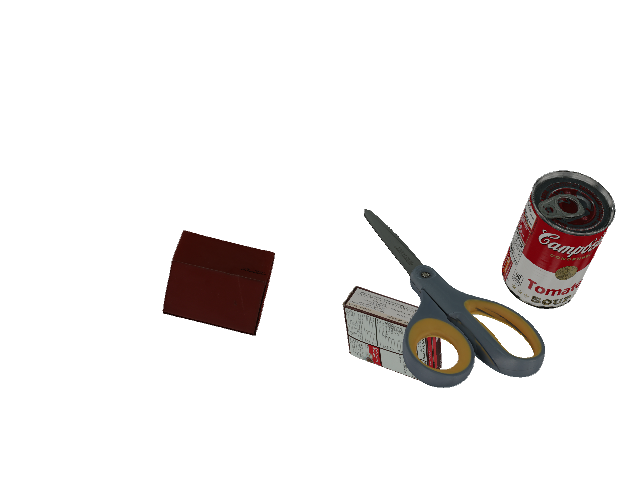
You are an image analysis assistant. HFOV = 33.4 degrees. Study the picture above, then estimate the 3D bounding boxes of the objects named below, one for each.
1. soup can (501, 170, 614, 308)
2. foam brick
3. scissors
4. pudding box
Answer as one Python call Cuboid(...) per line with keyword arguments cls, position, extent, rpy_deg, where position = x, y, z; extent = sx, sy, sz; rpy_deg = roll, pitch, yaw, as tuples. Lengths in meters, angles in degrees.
Cuboid(cls="soup can", position=(0.195, 0.001, 0.887), extent=(0.068, 0.068, 0.102), rpy_deg=(0, -40, -9))
Cuboid(cls="foam brick", position=(-0.081, 0.034, 0.848), extent=(0.078, 0.051, 0.053), rpy_deg=(14, 28, -1))
Cuboid(cls="scissors", position=(0.061, 0.038, 0.714), extent=(0.096, 0.016, 0.202), rpy_deg=(-23, 40, -31))
Cuboid(cls="pudding box", position=(0.085, 0.110, 1.248), extent=(0.114, 0.090, 0.039), rpy_deg=(16, 46, 25))
